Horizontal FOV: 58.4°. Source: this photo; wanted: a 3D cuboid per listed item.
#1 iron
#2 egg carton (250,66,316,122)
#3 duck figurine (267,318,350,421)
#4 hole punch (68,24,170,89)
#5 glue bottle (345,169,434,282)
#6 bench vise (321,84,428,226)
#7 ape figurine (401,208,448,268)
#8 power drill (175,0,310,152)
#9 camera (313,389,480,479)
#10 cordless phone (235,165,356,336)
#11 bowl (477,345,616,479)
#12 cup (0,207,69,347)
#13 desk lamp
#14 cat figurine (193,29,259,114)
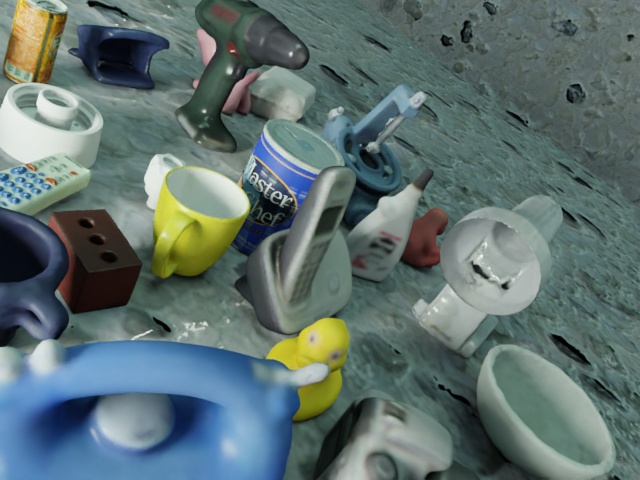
[{"bbox_3d":[-0.122,0.109,0.355,0.259,0.141,0.118,15,34,-30],"label":"iron"},{"bbox_3d":[-0.068,-0.264,1.052,0.107,0.069,0.150,30,29,-5],"label":"egg carton"},{"bbox_3d":[-0.002,0.107,0.535,0.077,0.086,0.105,36,29,6],"label":"duck figurine"},{"bbox_3d":[-0.293,-0.285,0.839,0.109,0.091,0.101,-9,50,-51],"label":"hole punch"},{"bbox_3d":[0.092,-0.022,0.736,0.078,0.173,0.037,17,33,-27],"label":"glue bottle"},{"bbox_3d":[0.061,-0.159,0.865,0.122,0.219,0.207,-4,45,-47],"label":"bench vise"},{"bbox_3d":[0.161,-0.008,0.867,0.076,0.092,0.077,12,35,-33],"label":"ape figurine"},{"bbox_3d":[-0.122,-0.235,0.811,0.076,0.208,0.229,-3,45,-47],"label":"power drill"},{"bbox_3d":[0.071,0.200,0.452,0.137,0.100,0.143,30,29,-5],"label":"camera"},{"bbox_3d":[0.006,0.002,0.600,0.094,0.185,0.148,43,30,17],"label":"cordless phone"},{"bbox_3d":[0.234,0.202,0.637,0.168,0.074,0.167,25,30,-15],"label":"bowl"},{"bbox_3d":[-0.224,0.045,0.399,0.117,0.095,0.092,40,30,13],"label":"cup"},{"bbox_3d":[0.211,0.040,0.717,0.117,0.213,0.204,42,30,16],"label":"desk lamp"},{"bbox_3d":[-0.156,-0.292,0.959,0.127,0.117,0.067,40,30,12],"label":"cat figurine"}]
